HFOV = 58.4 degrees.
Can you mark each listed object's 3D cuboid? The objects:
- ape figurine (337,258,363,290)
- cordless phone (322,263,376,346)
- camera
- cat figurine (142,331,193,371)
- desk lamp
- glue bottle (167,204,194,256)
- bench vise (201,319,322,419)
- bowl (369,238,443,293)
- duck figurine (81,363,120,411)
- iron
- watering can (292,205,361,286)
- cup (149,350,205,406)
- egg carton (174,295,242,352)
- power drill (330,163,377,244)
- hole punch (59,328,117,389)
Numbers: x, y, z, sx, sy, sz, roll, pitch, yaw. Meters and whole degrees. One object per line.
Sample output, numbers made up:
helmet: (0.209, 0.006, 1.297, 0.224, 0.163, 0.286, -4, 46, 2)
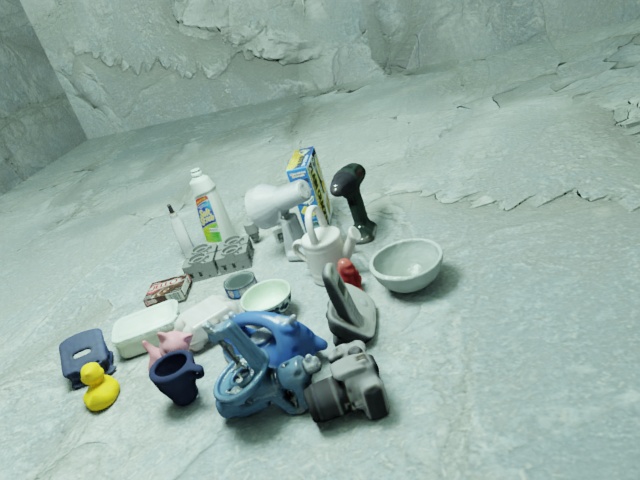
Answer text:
ape figurine: (0.063, 0.084, 1.309, 0.075, 0.092, 0.078, 6, 35, 37)
cordless phone: (0.051, 0.109, 1.167, 0.094, 0.185, 0.147, -12, 28, 11)
camera: (0.036, 0.250, 1.005, 0.137, 0.101, 0.143, -20, 27, -6)
cat figurine: (-0.325, 0.236, 1.226, 0.127, 0.118, 0.067, -4, 30, 25)
desk lamp: (-0.077, -0.058, 1.524, 0.202, 0.214, 0.118, -2, 31, 27)
glue bottle: (-0.422, -0.032, 1.723, 0.037, 0.173, 0.078, -23, 28, -10)
bench vise: (-0.112, 0.215, 1.027, 0.207, 0.220, 0.121, -21, 27, -6)
bowl: (0.198, 0.068, 1.279, 0.167, 0.075, 0.167, -14, 27, 8)
duck figurine: (-0.479, 0.305, 1.223, 0.077, 0.086, 0.104, -22, 27, -8)
iron: (-0.122, 0.196, 1.155, 0.257, 0.142, 0.119, 2, 33, 33)
watering can: (0.013, 0.004, 1.376, 0.172, 0.194, 0.101, -15, 27, 4)
cup: (-0.268, 0.280, 1.135, 0.117, 0.095, 0.092, -5, 30, 24)
egg carton: (-0.259, 0.190, 1.326, 0.150, 0.069, 0.107, -32, 30, -26)
power drill: (0.088, -0.099, 1.508, 0.075, 0.209, 0.230, -8, 29, 18)
hole punch: (-0.536, 0.270, 1.317, 0.109, 0.091, 0.101, -23, 28, -10)
